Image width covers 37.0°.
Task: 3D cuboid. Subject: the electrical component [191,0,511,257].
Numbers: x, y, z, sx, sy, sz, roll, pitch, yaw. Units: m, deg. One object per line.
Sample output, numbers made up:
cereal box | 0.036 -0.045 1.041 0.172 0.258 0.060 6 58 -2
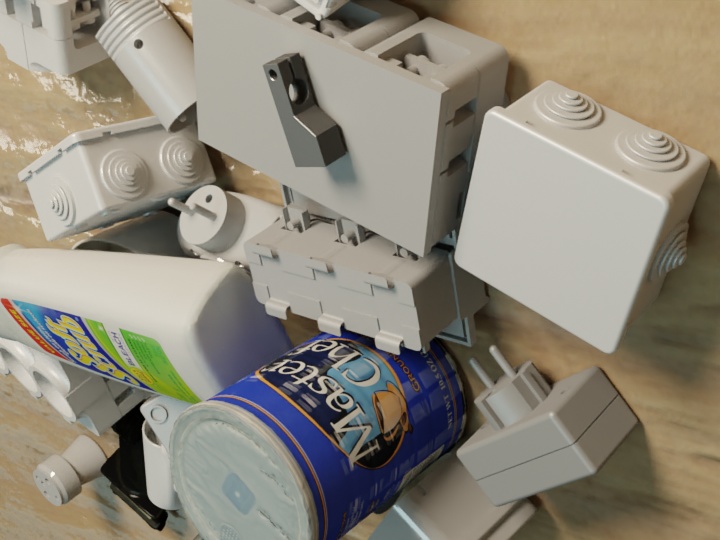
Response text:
electrical component | -0.007 -0.085 0.528 0.150 0.062 0.089 29 135 28

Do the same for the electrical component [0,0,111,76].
electrical component | -0.197 -0.162 0.673 0.089 0.050 0.055 30 136 27

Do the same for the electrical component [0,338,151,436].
electrical component | -0.249 0.061 0.861 0.150 0.062 0.089 23 142 39

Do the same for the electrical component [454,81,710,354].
electrical component | 0.097 -0.026 0.478 0.100 0.048 0.099 32 137 25

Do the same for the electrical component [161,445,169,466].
electrical component | -0.106 0.136 0.798 0.057 0.058 0.078 -5 115 50

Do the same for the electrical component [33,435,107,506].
electrical component | -0.269 0.187 1.003 0.045 0.055 0.045 26 134 30

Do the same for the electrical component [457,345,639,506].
electrical component | 0.086 0.073 0.564 0.075 0.047 0.083 53 142 0

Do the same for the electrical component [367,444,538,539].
electrical component | 0.047 0.163 0.647 0.057 0.078 0.113 45 141 15

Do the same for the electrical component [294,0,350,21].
electrical component | -0.018 -0.165 0.487 0.096 0.061 0.061 38 140 7

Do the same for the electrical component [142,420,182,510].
electrical component | -0.138 0.160 0.859 0.079 0.043 0.077 30 136 26

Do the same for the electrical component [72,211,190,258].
electrical component | -0.142 0.010 0.734 0.099 0.064 0.099 26 134 30

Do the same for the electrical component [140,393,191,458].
electrical component | -0.087 0.100 0.724 0.100 0.048 0.099 -31 96 12

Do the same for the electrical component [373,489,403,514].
electrical component | -0.002 0.127 0.696 0.055 0.045 0.045 23 133 32

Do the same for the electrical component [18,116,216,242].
electrical component | -0.149 -0.057 0.665 0.100 0.100 0.048 -18 92 50

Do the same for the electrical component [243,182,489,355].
electrical component | 0.000 0.000 0.584 0.121 0.063 0.078 14 127 38

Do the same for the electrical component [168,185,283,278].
electrical component | -0.080 -0.026 0.641 0.077 0.044 0.079 14 171 39

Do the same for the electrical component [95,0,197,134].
electrical component | -0.119 -0.125 0.627 0.081 0.043 0.043 53 142 1
